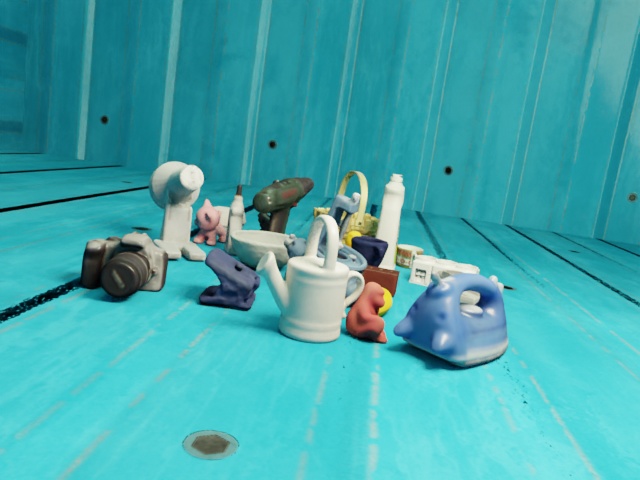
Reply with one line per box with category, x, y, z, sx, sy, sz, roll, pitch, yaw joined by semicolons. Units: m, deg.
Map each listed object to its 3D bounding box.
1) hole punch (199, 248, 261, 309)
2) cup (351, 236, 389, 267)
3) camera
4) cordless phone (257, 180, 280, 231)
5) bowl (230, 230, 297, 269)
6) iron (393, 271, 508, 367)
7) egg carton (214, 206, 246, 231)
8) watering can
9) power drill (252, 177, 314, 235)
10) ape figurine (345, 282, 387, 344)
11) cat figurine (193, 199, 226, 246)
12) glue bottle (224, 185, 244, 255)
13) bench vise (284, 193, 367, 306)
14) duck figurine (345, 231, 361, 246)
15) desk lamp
hole punch;-0.157;0.067;1.029;0.101;0.091;0.108;8;10;-2
cup;0.119;0.047;1.369;0.092;0.095;0.117;4;10;-22
camera;-0.344;0.041;0.988;0.143;0.101;0.136;7;10;-5
cordless phone;-0.129;-0.082;1.638;0.094;0.185;0.147;5;10;-16
bowl;-0.129;0.028;1.327;0.167;0.075;0.167;8;10;-1
iron;0.244;0.115;0.938;0.259;0.141;0.118;0;13;-42
egg carton;-0.288;-0.058;1.708;0.107;0.069;0.150;11;10;13
watering can;-0.011;0.056;0.908;0.173;0.194;0.100;-1;13;-42
power drill;-0.093;-0.057;1.454;0.075;0.208;0.230;13;11;26
ape figurine;0.084;0.116;0.947;0.076;0.092;0.078;11;10;16
cat figurine;-0.288;-0.048;1.507;0.067;0.118;0.128;10;10;12
glue bottle;-0.210;-0.053;1.432;0.037;0.173;0.078;6;10;-14
bench vise;0.006;0.005;1.141;0.206;0.220;0.122;12;11;22
duck figurine;0.085;0.020;1.520;0.077;0.086;0.105;12;10;20
desk lamp;-0.328;-0.076;1.348;0.118;0.213;0.202;3;11;-30
